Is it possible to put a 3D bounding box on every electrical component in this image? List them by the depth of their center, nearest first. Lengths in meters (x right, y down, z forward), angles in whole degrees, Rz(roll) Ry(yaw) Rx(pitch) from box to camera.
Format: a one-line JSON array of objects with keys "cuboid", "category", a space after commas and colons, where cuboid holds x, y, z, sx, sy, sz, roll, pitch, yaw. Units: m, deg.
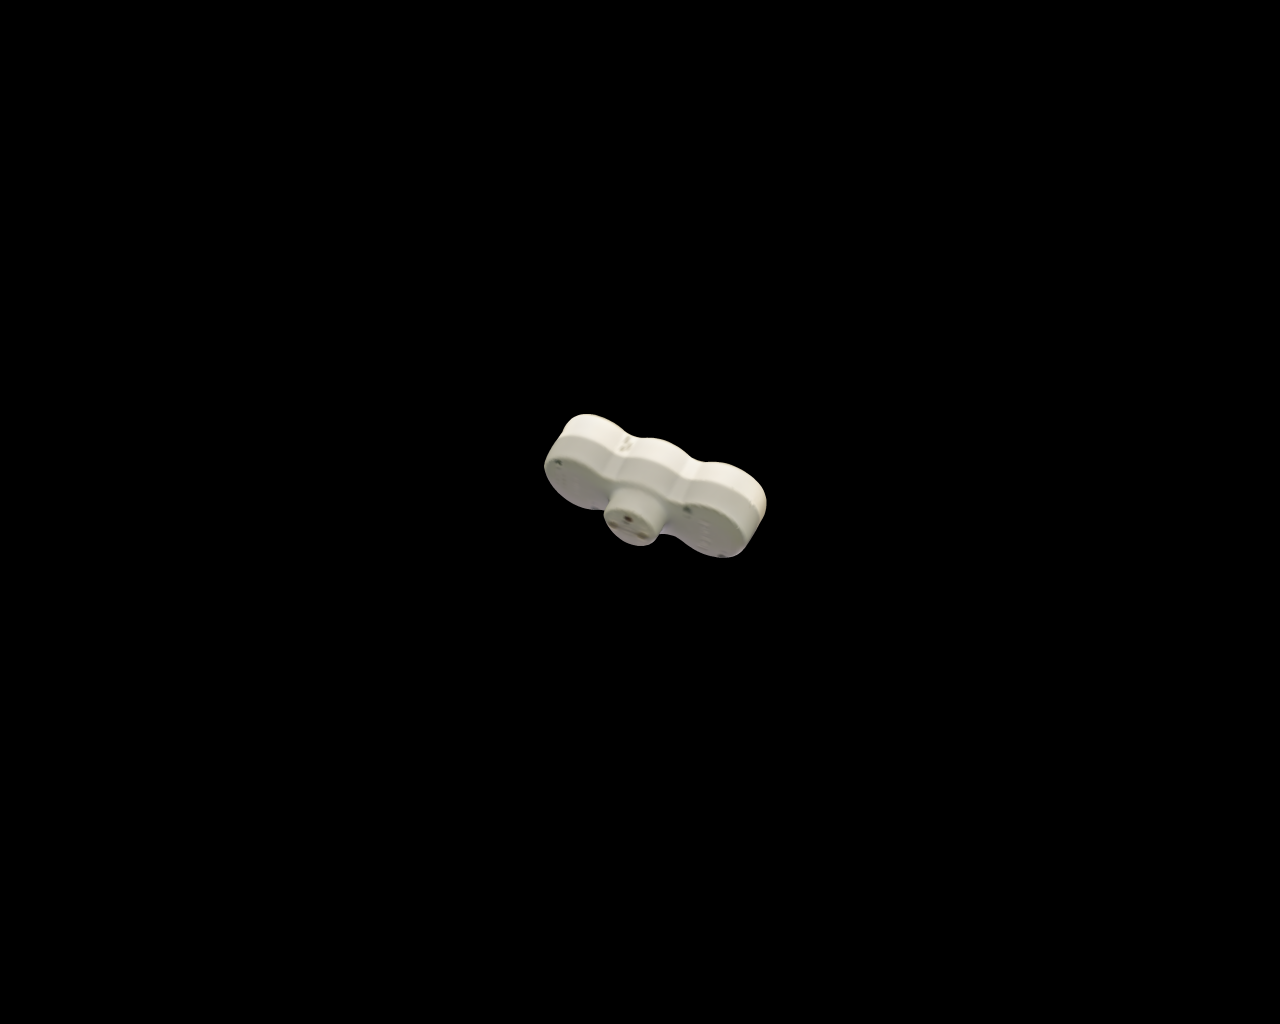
[{"cuboid": [0.001, -0.003, 0.650, 0.138, 0.074, 0.052, 21, -34, 15], "category": "electrical component"}]
